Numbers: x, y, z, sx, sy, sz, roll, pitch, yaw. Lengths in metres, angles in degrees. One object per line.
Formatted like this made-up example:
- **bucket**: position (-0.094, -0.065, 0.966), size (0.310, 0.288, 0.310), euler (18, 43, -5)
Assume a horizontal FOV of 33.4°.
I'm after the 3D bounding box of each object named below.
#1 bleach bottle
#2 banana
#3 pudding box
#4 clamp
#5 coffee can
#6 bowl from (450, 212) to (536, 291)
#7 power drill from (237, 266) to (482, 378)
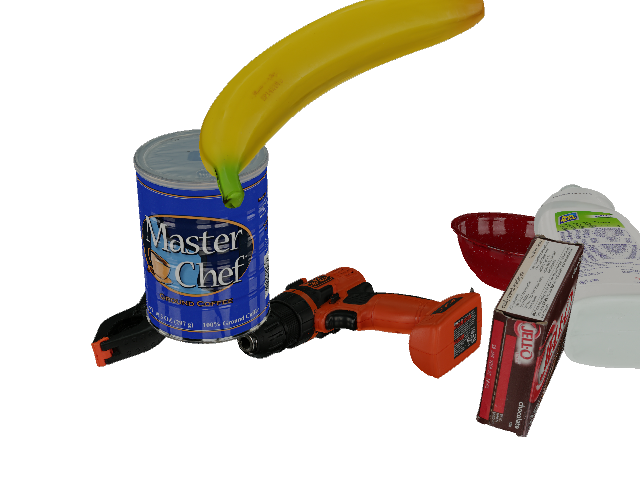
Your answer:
- **bleach bottle**: position (0.241, 0.015, 0.917), size (0.102, 0.068, 0.250), euler (0, 27, 5)
- **banana**: position (0.002, -0.087, 0.569), size (0.070, 0.197, 0.037), euler (38, -25, 23)
- **pudding box**: position (0.140, 0.060, 0.708), size (0.039, 0.090, 0.113), euler (15, 32, 17)
- **clamp**: position (-0.176, 0.084, 1.167), size (0.120, 0.039, 0.171), euler (-6, 24, 31)
- **coffee can**: position (-0.091, -0.005, 0.845), size (0.103, 0.140, 0.103), euler (0, 28, 0)
- **bowl**: position (0.214, 0.018, 1.127), size (0.162, 0.055, 0.162), euler (6, 17, -2)
- **power drill**: position (0.040, 0.076, 0.982), size (0.188, 0.057, 0.184), euler (10, 22, 32)
